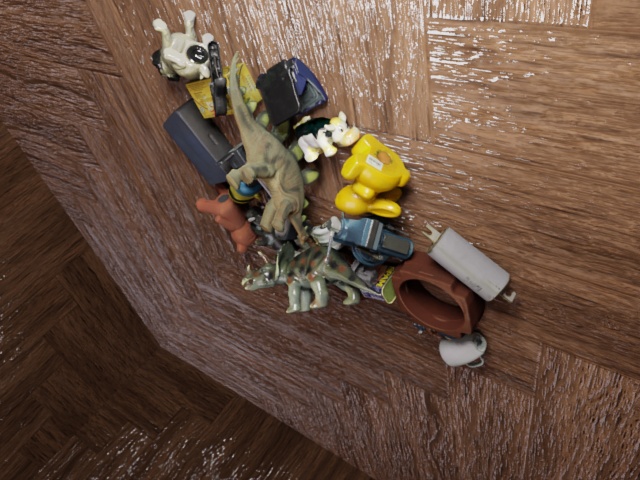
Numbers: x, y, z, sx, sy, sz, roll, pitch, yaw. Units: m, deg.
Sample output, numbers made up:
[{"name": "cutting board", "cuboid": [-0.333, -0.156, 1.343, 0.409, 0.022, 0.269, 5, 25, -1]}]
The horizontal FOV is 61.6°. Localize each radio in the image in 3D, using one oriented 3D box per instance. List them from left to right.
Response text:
[{"name": "radio", "cuboid": [-0.324, -0.264, 1.489, 0.229, 0.073, 0.131, 53, 149, -16]}]

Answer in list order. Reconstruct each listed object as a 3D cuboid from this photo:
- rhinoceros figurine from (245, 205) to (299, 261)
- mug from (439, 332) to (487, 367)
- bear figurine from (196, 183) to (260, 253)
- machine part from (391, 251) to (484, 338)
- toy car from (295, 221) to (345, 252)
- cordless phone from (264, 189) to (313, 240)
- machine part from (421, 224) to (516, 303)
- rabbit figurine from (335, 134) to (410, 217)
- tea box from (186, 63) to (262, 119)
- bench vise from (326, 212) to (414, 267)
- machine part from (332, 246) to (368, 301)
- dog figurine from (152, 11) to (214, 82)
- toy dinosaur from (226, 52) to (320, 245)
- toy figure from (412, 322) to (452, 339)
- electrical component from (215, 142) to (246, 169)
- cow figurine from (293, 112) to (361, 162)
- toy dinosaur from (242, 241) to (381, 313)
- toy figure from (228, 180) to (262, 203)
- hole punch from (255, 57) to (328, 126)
[{"name": "rhinoceros figurine", "cuboid": [-0.147, -0.020, 1.598, 0.190, 0.073, 0.112, 46, 151, -8]}, {"name": "mug", "cuboid": [0.381, 0.285, 1.385, 0.109, 0.081, 0.107, 48, 142, -4]}, {"name": "bear figurine", "cuboid": [-0.267, -0.064, 1.641, 0.132, 0.120, 0.195, 22, 150, 36]}, {"name": "machine part", "cuboid": [0.283, 0.128, 1.286, 0.201, 0.087, 0.201, 15, 139, 37]}, {"name": "toy car", "cuboid": [-0.003, -0.004, 1.470, 0.202, 0.056, 0.073, -8, 124, 53]}, {"name": "cordless phone", "cuboid": [-0.103, -0.095, 1.435, 0.184, 0.089, 0.147, 66, 167, -12]}, {"name": "machine part", "cuboid": [0.317, 0.052, 1.154, 0.243, 0.079, 0.079, 40, 150, 4]}, {"name": "rabbit figurine", "cuboid": [0.105, -0.115, 1.147, 0.162, 0.122, 0.173, 26, 133, -16]}, {"name": "tea box", "cuboid": [-0.228, -0.350, 1.269, 0.170, 0.068, 0.098, 8, 134, 44]}, {"name": "bench vise", "cuboid": [0.089, -0.004, 1.260, 0.241, 0.223, 0.128, -174, 88, -65]}, {"name": "machine part", "cuboid": [0.083, 0.094, 1.500, 0.180, 0.056, 0.179, 28, 147, 20]}, {"name": "dog figurine", "cuboid": [-0.316, -0.405, 1.250, 0.172, 0.121, 0.190, 68, 157, 11]}, {"name": "toy dinosaur", "cuboid": [-0.116, -0.180, 1.230, 0.105, 0.198, 0.470, 9, 137, 44]}, {"name": "toy figure", "cuboid": [0.310, 0.222, 1.404, 0.057, 0.064, 0.155, 15, 173, -36]}, {"name": "electrical component", "cuboid": [-0.207, -0.213, 1.373, 0.075, 0.119, 0.047, -8, 124, 50]}, {"name": "cow figurine", "cuboid": [0.014, -0.231, 1.152, 0.167, 0.068, 0.098, -8, 118, 52]}, {"name": "toy dinosaur", "cuboid": [-0.012, 0.079, 1.336, 0.405, 0.131, 0.192, -15, 80, 39]}, {"name": "toy figure", "cuboid": [-0.202, -0.151, 1.454, 0.180, 0.089, 0.082, 155, 107, -77]}, {"name": "hole punch", "cuboid": [-0.058, -0.312, 1.124, 0.142, 0.092, 0.115, -11, 101, 54]}]
